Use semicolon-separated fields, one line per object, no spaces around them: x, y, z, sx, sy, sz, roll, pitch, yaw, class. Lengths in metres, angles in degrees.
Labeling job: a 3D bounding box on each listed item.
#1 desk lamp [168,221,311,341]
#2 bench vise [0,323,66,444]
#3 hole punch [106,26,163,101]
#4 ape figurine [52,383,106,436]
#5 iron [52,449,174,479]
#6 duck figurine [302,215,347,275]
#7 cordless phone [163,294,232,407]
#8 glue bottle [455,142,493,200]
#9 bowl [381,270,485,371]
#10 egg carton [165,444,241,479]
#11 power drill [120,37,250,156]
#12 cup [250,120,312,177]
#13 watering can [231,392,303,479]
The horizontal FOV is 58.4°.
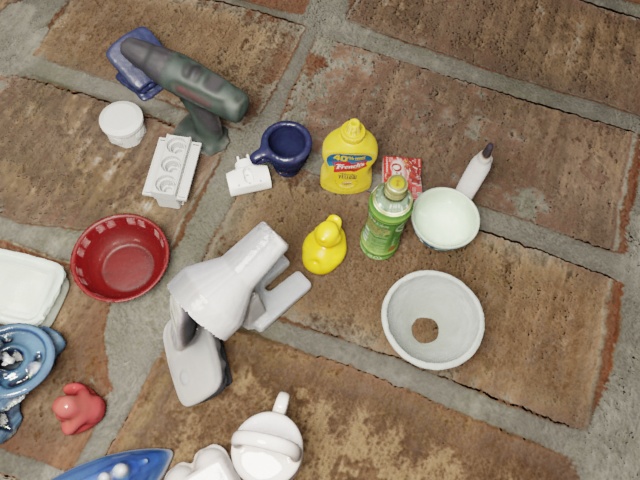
-0.118;0.067;0.887;0.203;0.213;0.117;-41;73;-18;desk lamp
-0.458;0.201;0.805;0.121;0.220;0.207;10;65;2;bench vise
-0.347;-0.350;1.131;0.101;0.091;0.109;39;70;14;hole punch
-0.368;0.252;0.857;0.076;0.092;0.078;12;66;3;ape figurine
-0.331;0.358;0.784;0.259;0.141;0.118;-31;70;-15;iron
0.009;0.004;0.993;0.077;0.086;0.105;24;67;8;duck figurine
-0.194;0.161;0.856;0.094;0.185;0.147;-20;68;-11;cordless phone
0.277;-0.121;1.015;0.037;0.173;0.078;30;68;11;glue bottle
0.180;0.139;0.946;0.167;0.075;0.167;1;66;-2;bowl
-0.156;0.381;0.822;0.107;0.069;0.150;-29;70;-15;egg carton
-0.234;-0.248;1.027;0.229;0.208;0.076;22;66;7;power drill
-0.072;-0.152;1.054;0.118;0.095;0.091;-27;70;-14;cup
-0.072;0.300;0.795;0.101;0.194;0.173;-6;66;-5;watering can
